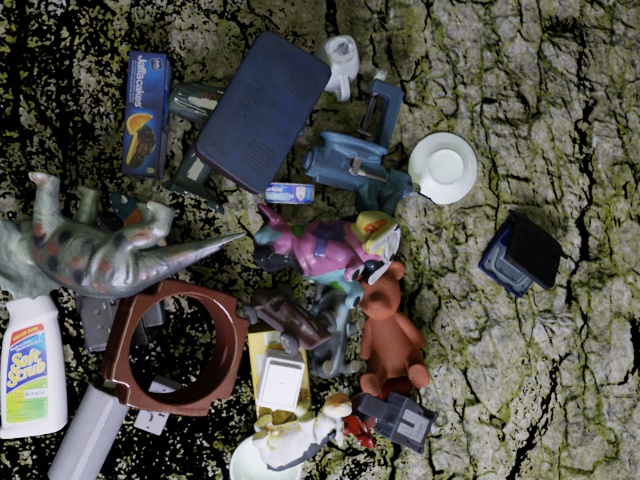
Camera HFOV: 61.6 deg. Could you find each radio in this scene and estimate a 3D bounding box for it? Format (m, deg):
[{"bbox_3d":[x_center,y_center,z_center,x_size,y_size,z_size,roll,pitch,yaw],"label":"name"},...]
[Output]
[{"bbox_3d":[-0.092,-0.197,0.837,0.131,0.073,0.229,30,84,-15],"label":"radio"}]

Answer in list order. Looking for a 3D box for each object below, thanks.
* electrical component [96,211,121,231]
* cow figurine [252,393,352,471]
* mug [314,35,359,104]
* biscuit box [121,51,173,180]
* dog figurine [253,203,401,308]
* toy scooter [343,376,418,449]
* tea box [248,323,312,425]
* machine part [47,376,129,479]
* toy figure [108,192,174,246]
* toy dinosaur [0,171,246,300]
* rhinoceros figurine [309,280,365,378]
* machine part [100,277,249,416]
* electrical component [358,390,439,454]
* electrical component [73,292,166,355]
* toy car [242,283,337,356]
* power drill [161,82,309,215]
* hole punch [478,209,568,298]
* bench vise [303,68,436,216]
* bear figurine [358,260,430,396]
[{"bbox_3d":[-0.351,-0.003,0.891,0.094,0.021,0.063,47,128,2],"label":"electrical component"},{"bbox_3d":[-0.018,0.316,0.871,0.167,0.068,0.098,-20,104,-1],"label":"cow figurine"},{"bbox_3d":[0.029,-0.287,0.894,0.081,0.107,0.109,-7,91,-5],"label":"mug"},{"bbox_3d":[-0.285,-0.203,0.886,0.063,0.059,0.202,5,92,-7],"label":"biscuit box"},{"bbox_3d":[-0.002,-0.003,0.880,0.219,0.108,0.191,30,62,24],"label":"dog figurine"},{"bbox_3d":[0.095,0.298,0.917,0.184,0.135,0.075,-26,94,-6],"label":"toy scooter"},{"bbox_3d":[-0.069,0.229,0.928,0.098,0.068,0.169,-5,95,-6],"label":"tea box"},{"bbox_3d":[-0.378,0.320,0.892,0.079,0.079,0.243,25,87,-7],"label":"machine part"},{"bbox_3d":[-0.294,-0.016,0.894,0.064,0.058,0.154,-28,99,17],"label":"toy figure"},{"bbox_3d":[-0.324,0.019,0.787,0.405,0.131,0.192,15,90,14],"label":"toy dinosaur"},{"bbox_3d":[0.021,0.140,0.915,0.073,0.112,0.190,4,84,-23],"label":"rhinoceros figurine"},{"bbox_3d":[-0.229,0.167,0.858,0.201,0.087,0.201,20,78,-33],"label":"machine part"},{"bbox_3d":[0.121,0.278,0.847,0.119,0.048,0.075,36,73,-23],"label":"electrical component"},{"bbox_3d":[-0.331,0.122,0.899,0.134,0.058,0.114,-12,96,-5],"label":"electrical component"},{"bbox_3d":[-0.053,0.120,0.863,0.089,0.202,0.053,-24,113,-25],"label":"toy car"},{"bbox_3d":[-0.157,-0.149,0.895,0.232,0.086,0.207,22,95,-8],"label":"power drill"},{"bbox_3d":[0.362,0.031,0.969,0.142,0.092,0.116,36,59,-5],"label":"hole punch"},{"bbox_3d":[0.093,-0.161,0.905,0.224,0.129,0.240,14,95,-10],"label":"bench vise"},{"bbox_3d":[0.112,0.144,0.916,0.120,0.132,0.195,-12,101,12],"label":"bear figurine"}]
